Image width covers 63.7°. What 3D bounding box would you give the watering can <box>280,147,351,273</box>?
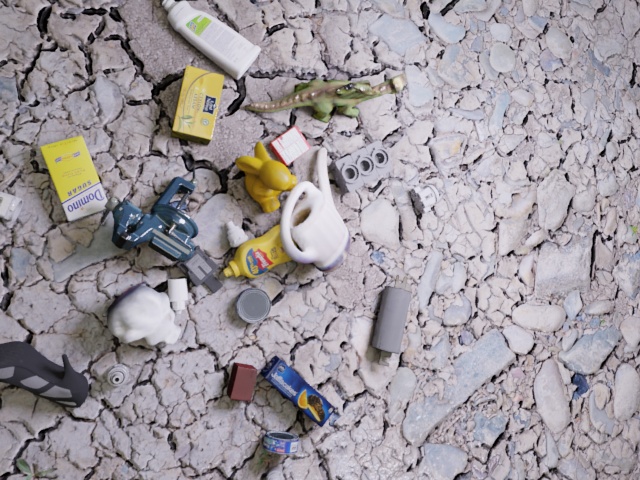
[{"bbox_3d":[0.004,-0.066,1.313,0.221,0.103,0.356,53,42,-30],"label":"watering can"}]

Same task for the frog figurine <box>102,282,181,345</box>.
[{"bbox_3d":[-0.390,0.182,1.156,0.159,0.120,0.140,44,53,0],"label":"frog figurine"}]

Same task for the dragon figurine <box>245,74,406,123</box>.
[{"bbox_3d":[0.034,-0.373,1.302,0.412,0.242,0.122,-15,97,-22],"label":"dragon figurine"}]
